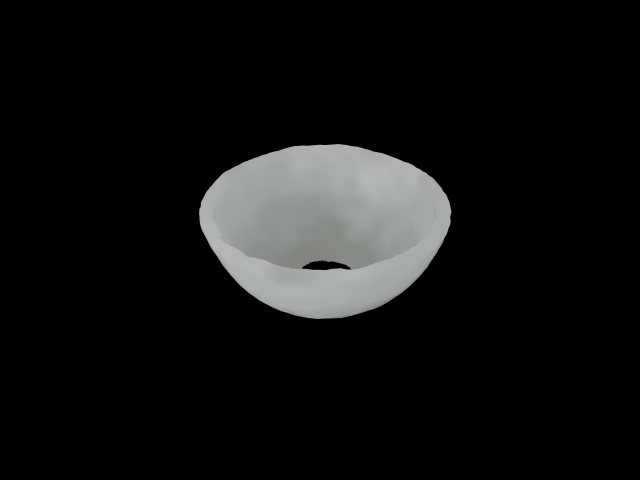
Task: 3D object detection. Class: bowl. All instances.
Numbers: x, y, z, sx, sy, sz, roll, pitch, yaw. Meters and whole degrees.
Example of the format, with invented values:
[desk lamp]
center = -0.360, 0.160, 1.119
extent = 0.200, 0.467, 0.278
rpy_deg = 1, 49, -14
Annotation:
[bowl]
center = 0.004, 0.001, 0.400
extent = 0.167, 0.075, 0.167
rpy_deg = 0, 36, 0
